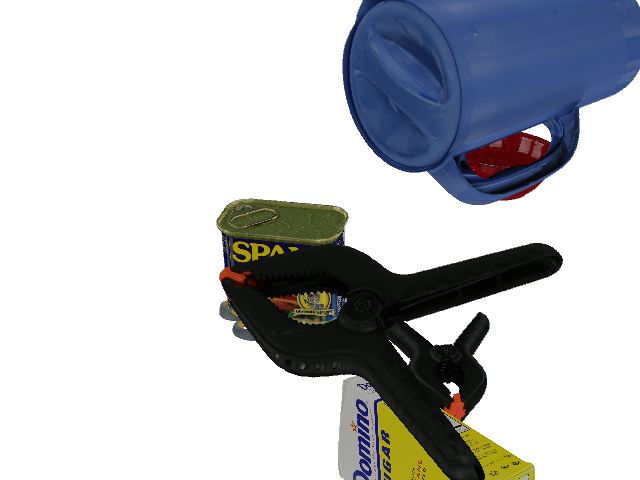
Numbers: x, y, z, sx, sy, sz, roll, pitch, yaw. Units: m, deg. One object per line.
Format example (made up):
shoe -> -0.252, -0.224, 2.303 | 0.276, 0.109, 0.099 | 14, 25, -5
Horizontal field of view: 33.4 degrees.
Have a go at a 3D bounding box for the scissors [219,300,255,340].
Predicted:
scissors -> -0.014, 0.090, 1.188 | 0.201, 0.016, 0.096 | 4, 22, 0

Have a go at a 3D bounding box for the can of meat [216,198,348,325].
can of meat -> -0.029, 0.018, 0.861 | 0.102, 0.084, 0.057 | 5, 30, 13

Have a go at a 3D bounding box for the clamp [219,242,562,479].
clamp -> 0.038, 0.043, 0.662 | 0.210, 0.164, 0.036 | 19, -32, 26

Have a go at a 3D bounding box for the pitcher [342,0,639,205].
pitcher -> 0.152, -0.136, 0.857 | 0.242, 0.149, 0.145 | -19, 35, -33

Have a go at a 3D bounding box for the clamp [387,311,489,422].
clamp -> 0.132, 0.120, 1.076 | 0.120, 0.039, 0.171 | -7, 35, -9

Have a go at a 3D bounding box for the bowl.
bowl -> 0.202, -0.089, 1.265 | 0.162, 0.055, 0.162 | 5, 23, -2

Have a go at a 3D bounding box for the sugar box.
sugar box -> 0.082, 0.177, 0.819 | 0.048, 0.093, 0.176 | -14, 26, -37
